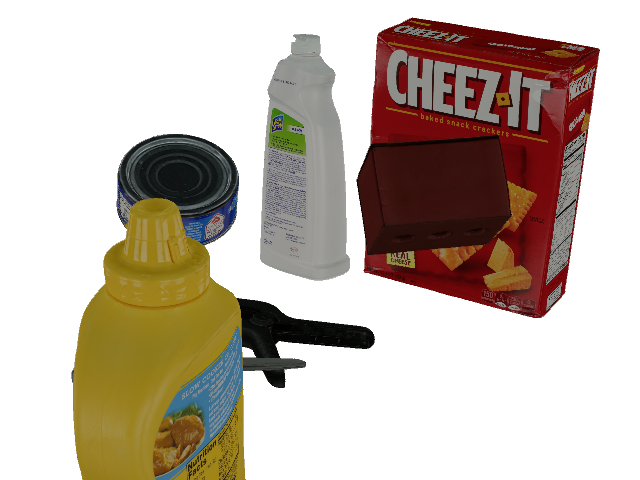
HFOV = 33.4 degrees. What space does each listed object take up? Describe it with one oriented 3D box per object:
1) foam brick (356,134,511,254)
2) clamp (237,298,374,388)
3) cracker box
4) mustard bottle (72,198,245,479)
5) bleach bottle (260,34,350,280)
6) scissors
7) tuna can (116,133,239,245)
[{"bbox_3d":[0.065,-0.026,0.623,0.078,0.051,0.053,-5,-20,-9],"label":"foam brick"},{"bbox_3d":[-0.066,0.106,1.213,0.210,0.036,0.164,16,22,30],"label":"clamp"},{"bbox_3d":[0.124,-0.058,0.866,0.164,0.214,0.072,16,29,27],"label":"cracker box"},{"bbox_3d":[-0.065,0.073,0.445,0.058,0.192,0.096,12,28,20],"label":"mustard bottle"},{"bbox_3d":[-0.014,-0.091,1.137,0.103,0.251,0.067,16,21,37],"label":"bleach bottle"},{"bbox_3d":[-0.123,0.100,0.955,0.201,0.016,0.096,-7,32,-18],"label":"scissors"},{"bbox_3d":[-0.100,-0.036,0.751,0.086,0.086,0.034,0,-43,-10],"label":"tuna can"}]
